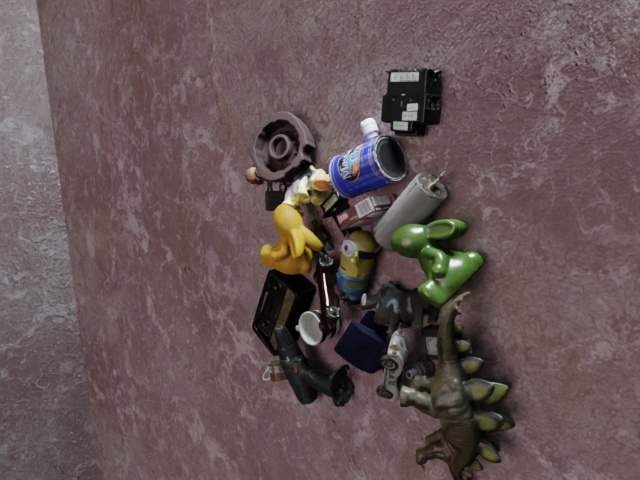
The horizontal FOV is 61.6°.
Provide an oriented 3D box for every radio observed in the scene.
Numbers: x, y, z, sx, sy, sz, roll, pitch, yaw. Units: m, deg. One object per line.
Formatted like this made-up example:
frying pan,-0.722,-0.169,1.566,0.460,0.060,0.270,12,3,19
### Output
radio,-0.105,0.190,1.475,0.131,0.073,0.229,42,124,34

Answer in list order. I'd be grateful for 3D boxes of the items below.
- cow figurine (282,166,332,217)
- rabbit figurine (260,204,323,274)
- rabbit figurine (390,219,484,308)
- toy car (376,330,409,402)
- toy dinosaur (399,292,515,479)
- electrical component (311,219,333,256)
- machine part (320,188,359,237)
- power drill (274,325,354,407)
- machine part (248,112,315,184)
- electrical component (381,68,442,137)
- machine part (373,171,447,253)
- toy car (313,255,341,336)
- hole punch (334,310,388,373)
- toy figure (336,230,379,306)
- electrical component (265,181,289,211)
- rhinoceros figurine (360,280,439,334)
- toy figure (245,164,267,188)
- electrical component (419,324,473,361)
cow figurine,-0.024,-0.133,1.331,0.167,0.068,0.098,-32,39,44
rabbit figurine,-0.076,-0.001,1.332,0.163,0.122,0.173,34,137,48
rabbit figurine,0.218,0.027,1.046,0.170,0.121,0.159,43,110,15
toy car,0.160,0.275,1.163,0.056,0.073,0.201,13,135,13
toy dinosaur,0.267,0.316,1.053,0.199,0.105,0.470,-5,111,31
electrical component,-0.003,-0.004,1.367,0.063,0.021,0.094,-47,66,43
machine part,0.051,-0.054,1.291,0.084,0.039,0.139,-48,61,32
power drill,-0.021,0.334,1.377,0.208,0.086,0.231,5,118,38
machine part,-0.096,-0.233,1.366,0.180,0.056,0.179,-3,84,29
electrical component,0.184,-0.277,1.090,0.115,0.058,0.134,19,111,46
machine part,0.184,-0.055,1.117,0.079,0.079,0.243,56,132,24
toy car,0.020,0.131,1.301,0.089,0.053,0.202,112,155,-52
hole punch,0.107,0.242,1.249,0.116,0.092,0.142,46,124,27
toy figure,0.085,0.062,1.244,0.082,0.089,0.180,29,126,44
electrical component,-0.105,-0.107,1.429,0.045,0.078,0.102,-152,66,-68
rhinoceros figurine,0.167,0.144,1.174,0.190,0.073,0.112,-11,90,47
toy figure,-0.161,-0.185,1.482,0.155,0.064,0.057,-5,139,47
electrical component,0.265,0.210,1.098,0.119,0.048,0.074,-15,87,47
